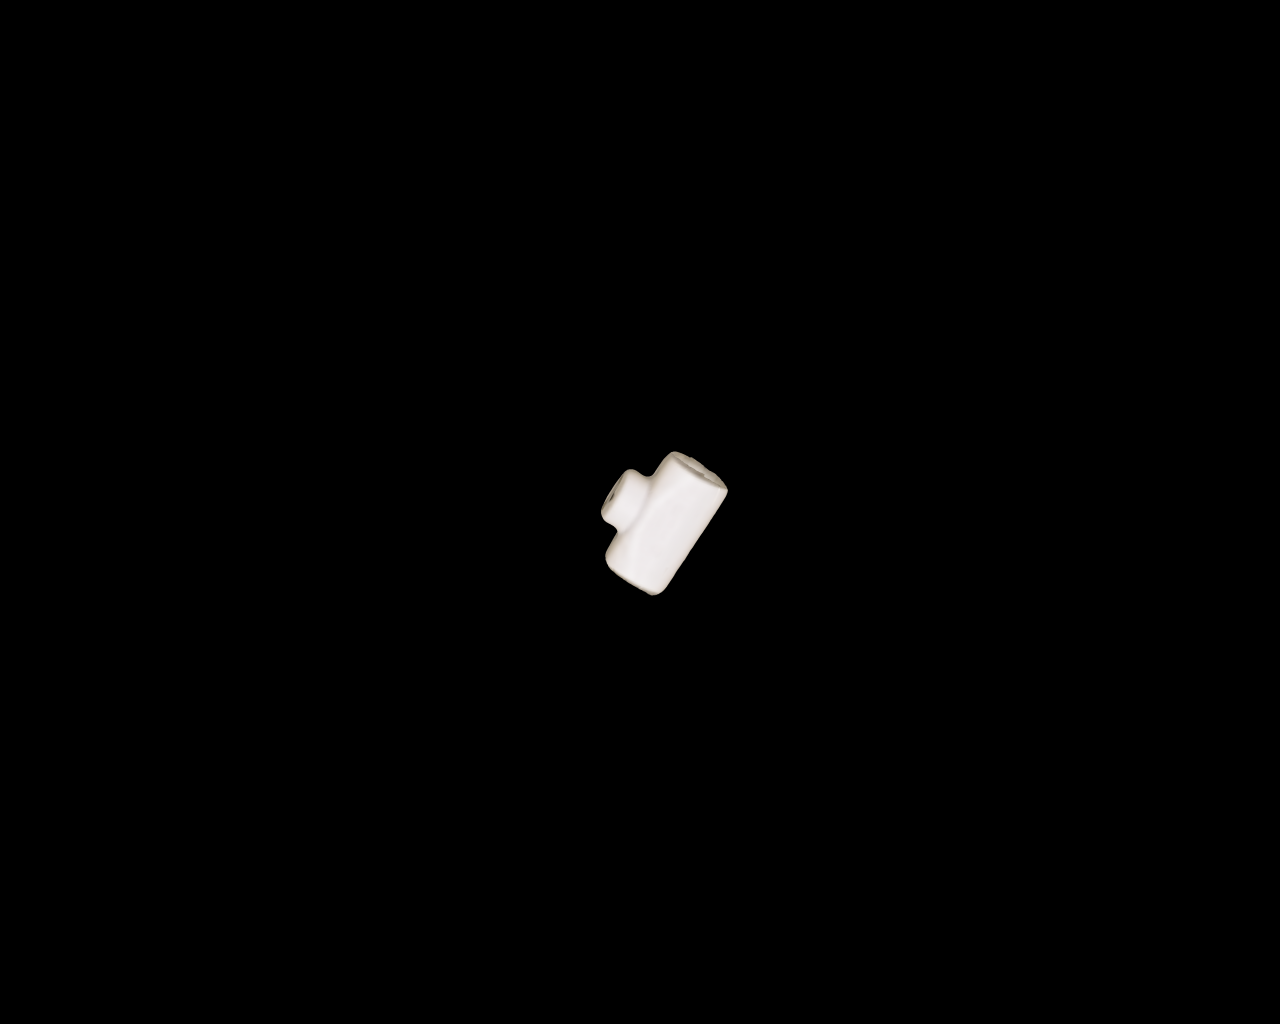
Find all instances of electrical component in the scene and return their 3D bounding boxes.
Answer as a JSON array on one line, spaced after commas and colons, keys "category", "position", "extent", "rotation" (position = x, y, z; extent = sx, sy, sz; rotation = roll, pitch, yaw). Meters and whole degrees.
[{"category": "electrical component", "position": [0.001, -0.003, 0.650], "extent": [0.079, 0.077, 0.044], "rotation": [31, 11, -7]}]
